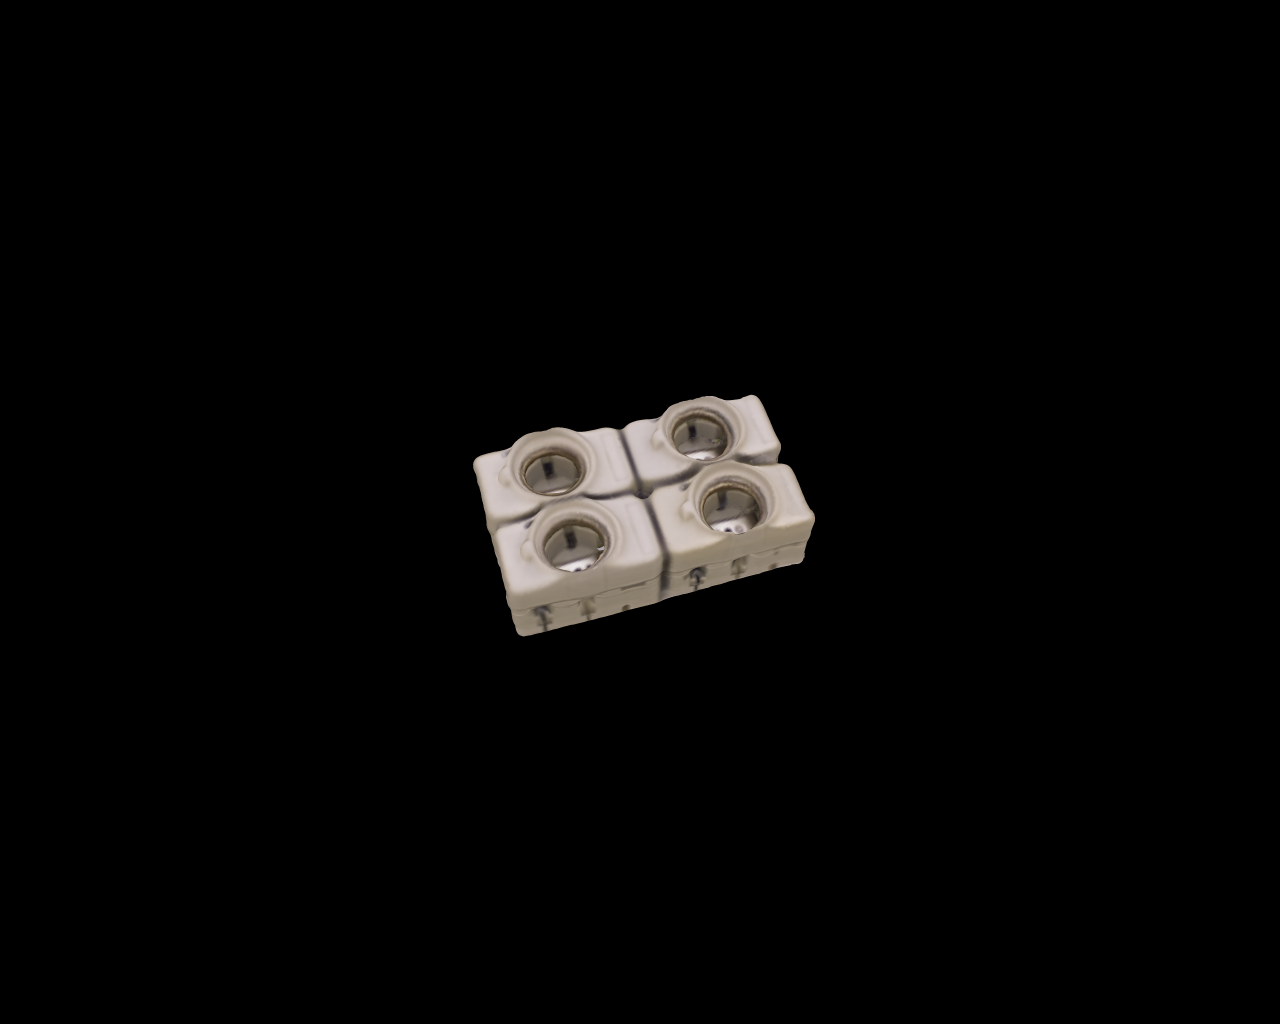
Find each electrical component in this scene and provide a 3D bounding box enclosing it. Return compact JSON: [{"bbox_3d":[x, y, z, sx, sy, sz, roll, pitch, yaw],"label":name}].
[{"bbox_3d":[0.001,-0.003,0.650,0.186,0.105,0.060,-14,-32,-9],"label":"electrical component"}]
